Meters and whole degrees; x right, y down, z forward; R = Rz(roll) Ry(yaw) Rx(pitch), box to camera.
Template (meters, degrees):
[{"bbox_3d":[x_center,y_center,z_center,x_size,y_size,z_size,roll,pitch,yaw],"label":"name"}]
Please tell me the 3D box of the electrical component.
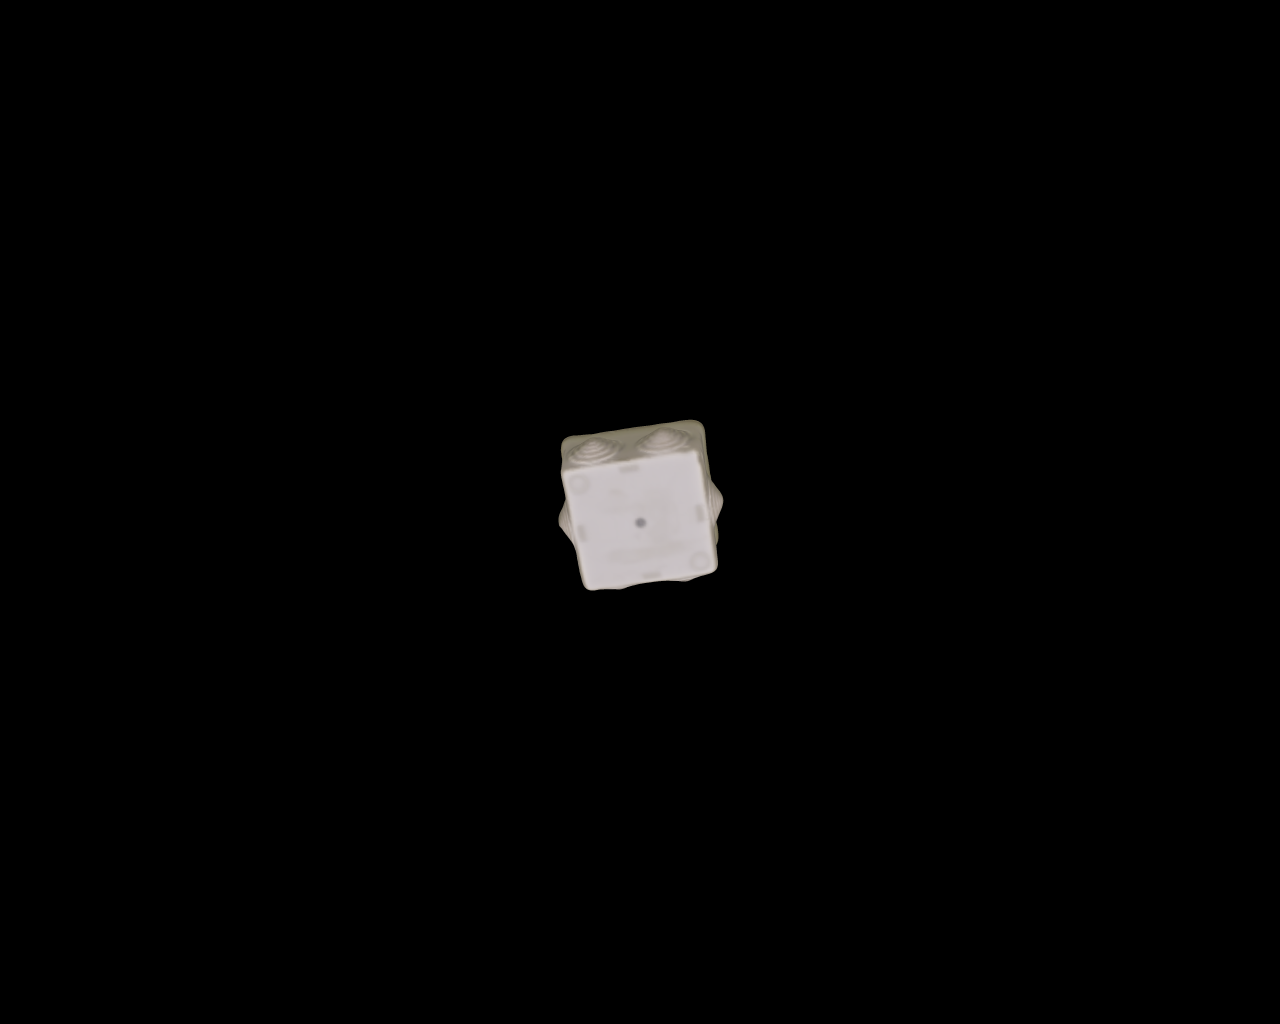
[{"bbox_3d":[0.001,-0.003,0.650,0.100,0.099,0.048,-8,24,3],"label":"electrical component"}]
